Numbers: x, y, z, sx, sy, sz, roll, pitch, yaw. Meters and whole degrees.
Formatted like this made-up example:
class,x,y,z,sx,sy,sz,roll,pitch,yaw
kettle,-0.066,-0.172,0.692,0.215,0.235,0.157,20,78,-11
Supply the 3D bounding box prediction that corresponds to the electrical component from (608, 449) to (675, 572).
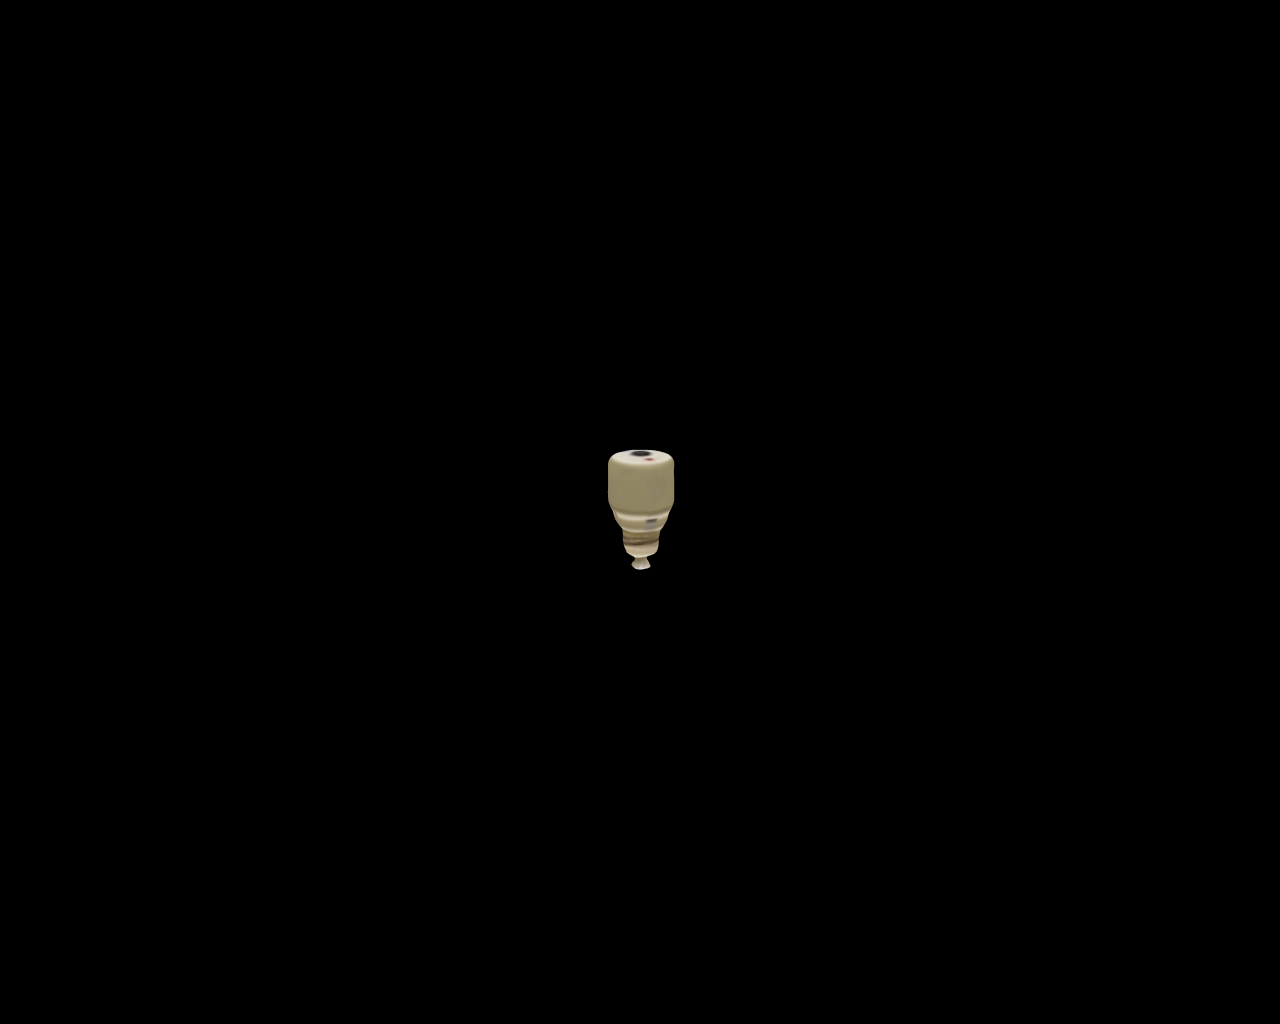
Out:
class,x,y,z,sx,sy,sz,roll,pitch,yaw
electrical component,0.001,-0.003,0.650,0.040,0.078,0.040,0,17,0
